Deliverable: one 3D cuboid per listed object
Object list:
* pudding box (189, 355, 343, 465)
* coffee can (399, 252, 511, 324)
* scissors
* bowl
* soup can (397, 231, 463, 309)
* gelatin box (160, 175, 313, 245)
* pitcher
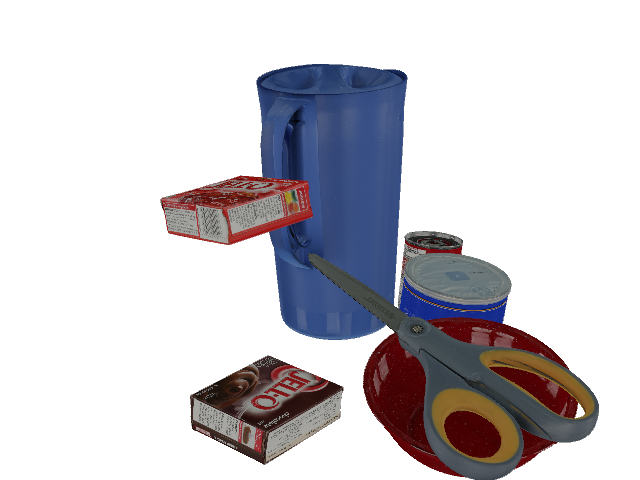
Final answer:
[{"bbox_3d":[-0.047,0.150,0.958,0.090,0.039,0.113,17,27,33],"label":"pudding box"},{"bbox_3d":[0.123,0.096,1.042,0.103,0.140,0.103,6,23,-3],"label":"coffee can"},{"bbox_3d":[0.048,0.065,0.573,0.202,0.016,0.096,22,44,30],"label":"scissors"},{"bbox_3d":[0.113,0.129,0.821,0.162,0.055,0.162,0,35,0],"label":"bowl"},{"bbox_3d":[0.127,0.047,1.249,0.068,0.102,0.068,4,15,-1],"label":"soup can"},{"bbox_3d":[-0.061,-0.024,0.761,0.073,0.030,0.089,-19,17,-33],"label":"gelatin box"},{"bbox_3d":[0.007,-0.033,0.971,0.149,0.243,0.145,-7,21,-15],"label":"pitcher"}]
